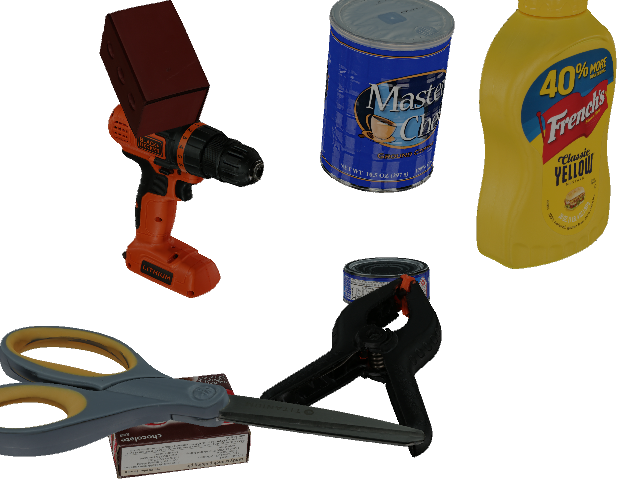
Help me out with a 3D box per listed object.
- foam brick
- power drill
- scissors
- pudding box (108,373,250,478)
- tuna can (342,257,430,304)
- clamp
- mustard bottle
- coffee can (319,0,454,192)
[{"bbox_3d":[-0.121,-0.124,0.770,0.051,0.078,0.053,-18,-17,-23],"label":"foam brick"},{"bbox_3d":[-0.139,-0.038,1.100,0.185,0.188,0.057,23,33,28],"label":"power drill"},{"bbox_3d":[-0.066,0.077,0.455,0.202,0.016,0.096,14,29,24],"label":"scissors"},{"bbox_3d":[-0.124,0.155,0.904,0.113,0.039,0.090,-6,26,-18],"label":"pudding box"},{"bbox_3d":[0.064,0.041,1.044,0.086,0.034,0.086,-1,11,0],"label":"tuna can"},{"bbox_3d":[0.046,0.086,0.749,0.120,0.039,0.171,19,43,24],"label":"clamp"},{"bbox_3d":[0.142,-0.083,0.664,0.096,0.192,0.058,-20,31,-27],"label":"mustard bottle"},{"bbox_3d":[0.054,-0.127,0.912,0.103,0.140,0.103,3,36,-2],"label":"coffee can"}]
